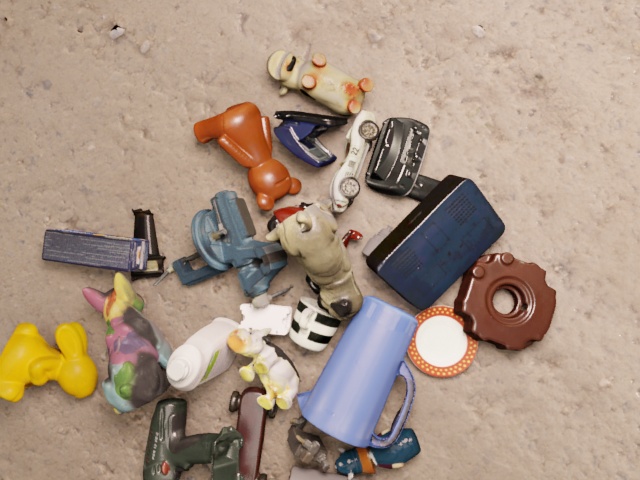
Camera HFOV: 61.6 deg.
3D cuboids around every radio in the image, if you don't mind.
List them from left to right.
[{"bbox_3d":[0.208,0.006,0.960,0.229,0.073,0.131,-45,106,1],"label":"radio"}]

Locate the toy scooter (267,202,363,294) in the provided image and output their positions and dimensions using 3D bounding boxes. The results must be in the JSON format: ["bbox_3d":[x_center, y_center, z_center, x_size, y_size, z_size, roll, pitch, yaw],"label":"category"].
[{"bbox_3d":[-0.002,-0.003,0.996,0.135,0.075,0.184,-38,86,0],"label":"toy scooter"}]

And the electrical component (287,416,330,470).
[{"bbox_3d":[-0.023,0.360,0.961,0.078,0.102,0.045,24,95,-17],"label":"electrical component"}]

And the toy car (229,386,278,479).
[{"bbox_3d":[-0.131,0.372,0.987,0.089,0.053,0.202,6,82,3],"label":"toy car"}]

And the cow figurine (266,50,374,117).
[{"bbox_3d":[-0.008,-0.297,1.008,0.195,0.127,0.085,24,89,-8],"label":"cow figurine"}]

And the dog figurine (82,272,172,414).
[{"bbox_3d":[-0.352,0.174,0.965,0.108,0.191,0.219,-25,99,9],"label":"dog figurine"}]

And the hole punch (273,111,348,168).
[{"bbox_3d":[-0.021,-0.190,0.990,0.116,0.142,0.092,16,112,16],"label":"hole punch"}]

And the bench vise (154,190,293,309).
[{"bbox_3d":[-0.182,0.036,0.989,0.241,0.129,0.223,-22,99,26],"label":"bench vise"}]

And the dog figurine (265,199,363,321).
[{"bbox_3d":[0.012,0.043,0.881,0.121,0.172,0.190,-31,83,9],"label":"dog figurine"}]

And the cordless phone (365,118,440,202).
[{"bbox_3d":[0.188,-0.140,0.999,0.184,0.089,0.146,19,86,-5],"label":"cordless phone"}]

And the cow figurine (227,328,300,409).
[{"bbox_3d":[-0.094,0.211,0.957,0.068,0.098,0.167,-18,108,32],"label":"cow figurine"}]

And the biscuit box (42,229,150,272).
[{"bbox_3d":[-0.426,0.018,1.016,0.203,0.059,0.062,7,91,17],"label":"biscuit box"}]

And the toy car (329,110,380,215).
[{"bbox_3d":[0.059,-0.141,0.989,0.056,0.073,0.201,20,77,-3],"label":"toy car"}]

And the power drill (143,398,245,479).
[{"bbox_3d":[-0.232,0.403,0.956,0.207,0.086,0.232,-9,75,38],"label":"power drill"}]

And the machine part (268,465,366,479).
[{"bbox_3d":[0.025,0.455,0.955,0.243,0.079,0.079,9,86,6],"label":"machine part"}]

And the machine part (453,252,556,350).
[{"bbox_3d":[0.330,0.110,0.956,0.179,0.056,0.179,0,83,-3],"label":"machine part"}]

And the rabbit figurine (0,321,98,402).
[{"bbox_3d":[-0.500,0.232,1.016,0.173,0.122,0.162,23,78,-7],"label":"rabbit figurine"}]

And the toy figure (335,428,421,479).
[{"bbox_3d":[0.102,0.385,0.964,0.154,0.064,0.057,-22,119,7],"label":"toy figure"}]

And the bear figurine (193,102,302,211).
[{"bbox_3d":[-0.129,-0.156,1.013,0.120,0.132,0.195,-39,116,-31],"label":"bear figurine"}]

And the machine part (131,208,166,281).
[{"bbox_3d":[-0.339,0.007,1.043,0.084,0.039,0.138,-9,87,13],"label":"machine part"}]
